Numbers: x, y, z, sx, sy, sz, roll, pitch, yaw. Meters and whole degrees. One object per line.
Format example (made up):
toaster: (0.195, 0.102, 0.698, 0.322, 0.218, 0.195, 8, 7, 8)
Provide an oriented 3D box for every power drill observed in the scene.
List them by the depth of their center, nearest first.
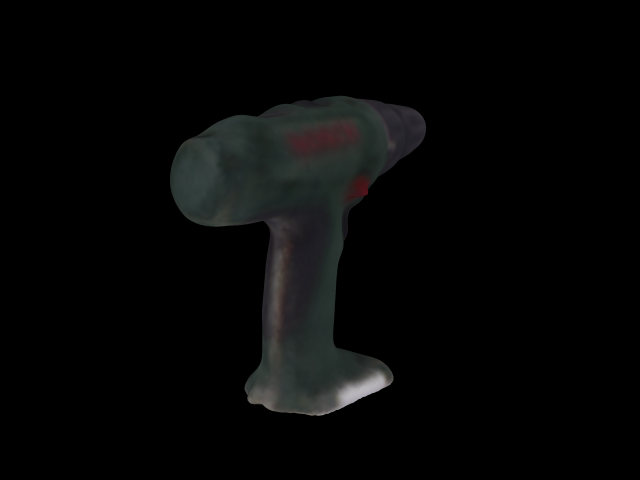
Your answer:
power drill: (0.004, 0.001, 0.400, 0.075, 0.208, 0.230, 4, 6, 40)
